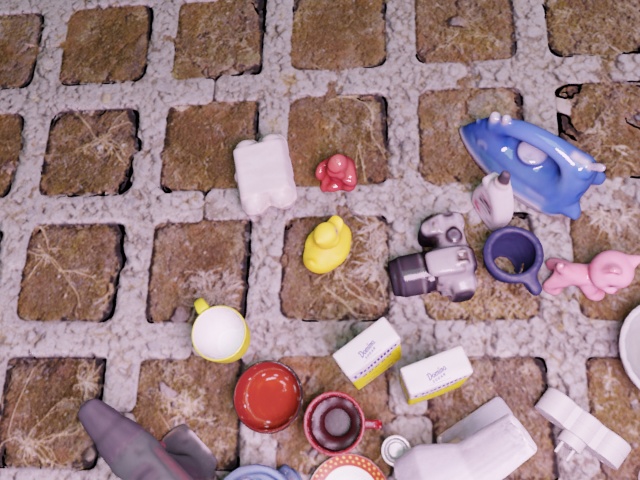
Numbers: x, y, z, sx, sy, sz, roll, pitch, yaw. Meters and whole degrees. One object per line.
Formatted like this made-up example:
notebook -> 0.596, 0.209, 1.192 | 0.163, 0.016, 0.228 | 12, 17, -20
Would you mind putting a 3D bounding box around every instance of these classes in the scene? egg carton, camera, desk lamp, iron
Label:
egg carton -> -0.101, -0.119, 1.039 | 0.107, 0.069, 0.150 | -14, 71, 3
camera -> 0.179, 0.033, 0.939 | 0.136, 0.101, 0.143 | -11, 71, 4
desk lamp -> 0.207, 0.303, 0.790 | 0.203, 0.214, 0.117 | -34, 71, -4
iron -> 0.347, -0.150, 0.954 | 0.257, 0.141, 0.119 | 35, 80, 16

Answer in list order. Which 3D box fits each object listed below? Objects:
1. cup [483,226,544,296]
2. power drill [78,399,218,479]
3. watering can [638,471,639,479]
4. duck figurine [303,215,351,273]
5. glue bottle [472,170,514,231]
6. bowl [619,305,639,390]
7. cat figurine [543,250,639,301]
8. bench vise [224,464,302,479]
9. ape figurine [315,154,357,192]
cup -> 0.312, 0.044, 0.922 | 0.091, 0.095, 0.117 | -29, 71, -2
power drill -> -0.235, 0.324, 0.842 | 0.229, 0.208, 0.076 | 40, 81, 17
watering can -> 0.513, 0.329, 0.753 | 0.173, 0.194, 0.100 | -41, 72, -6
duck figurine -> 0.009, 0.003, 0.978 | 0.077, 0.086, 0.105 | 33, 79, 16
glue bottle -> 0.284, -0.074, 0.921 | 0.037, 0.173, 0.078 | -31, 71, -3
bowl -> 0.529, 0.173, 0.864 | 0.167, 0.075, 0.167 | -2, 72, 7
cat figurine -> 0.426, 0.049, 0.893 | 0.127, 0.118, 0.067 | 5, 73, 9
bench vise -> -0.116, 0.410, 0.794 | 0.121, 0.220, 0.207 | 30, 79, 15
ape figurine -> 0.032, -0.124, 1.012 | 0.077, 0.092, 0.076 | 39, 81, 17
